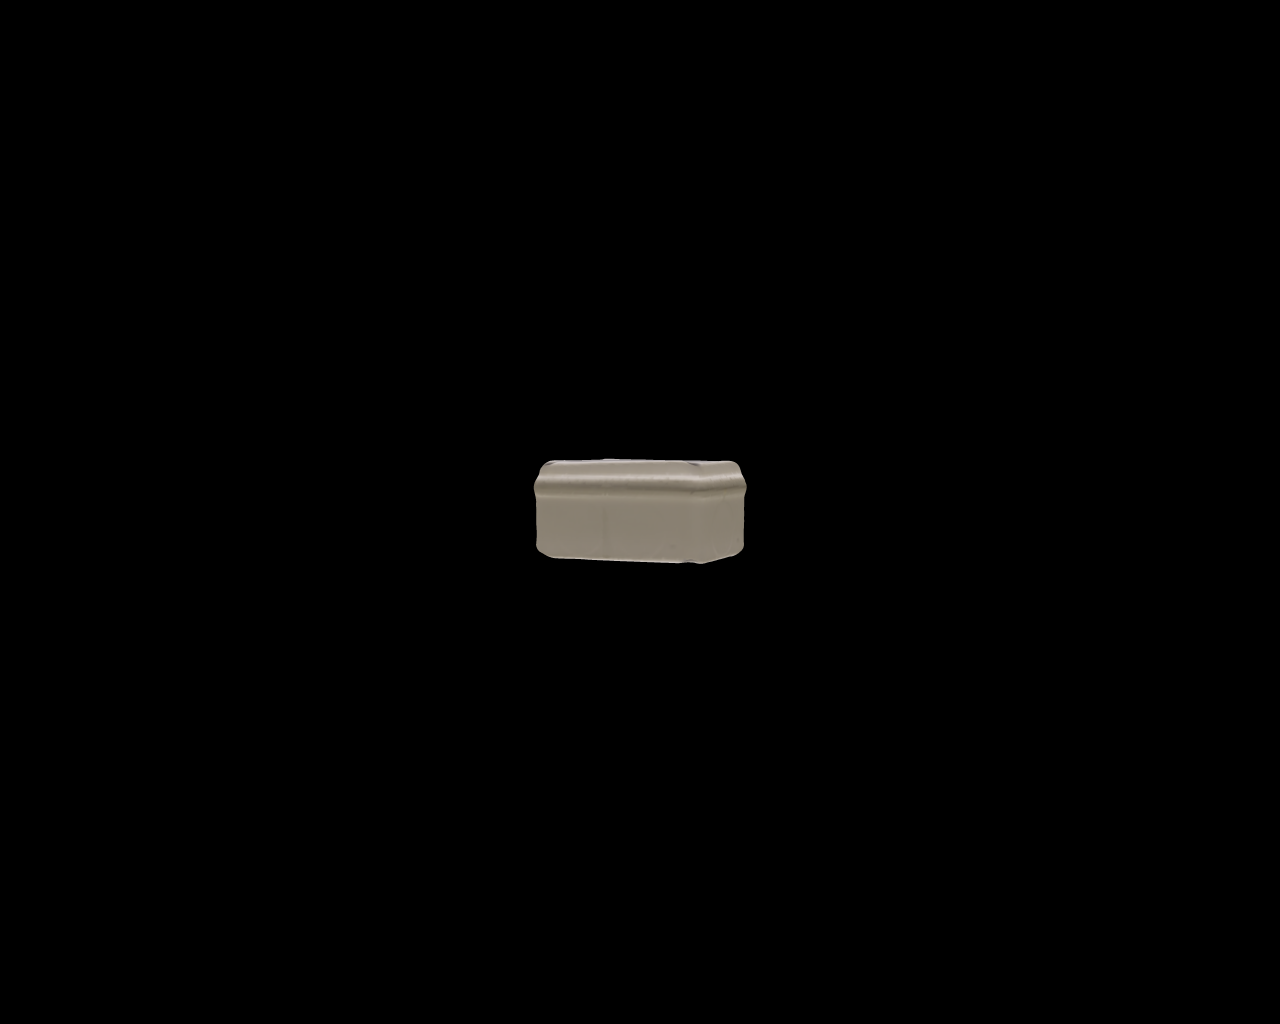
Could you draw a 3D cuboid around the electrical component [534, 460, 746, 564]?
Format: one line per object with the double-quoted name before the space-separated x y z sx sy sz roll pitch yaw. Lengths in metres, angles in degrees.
"electrical component" 0.001 -0.003 0.650 0.113 0.057 0.078 2 4 27
